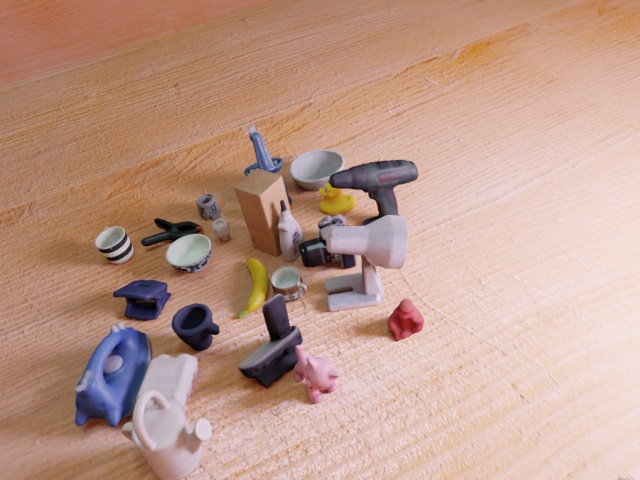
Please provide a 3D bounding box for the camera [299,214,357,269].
[{"bbox_3d":[0.013,0.005,1.443,0.137,0.101,0.143,-16,41,-4],"label":"camera"}]

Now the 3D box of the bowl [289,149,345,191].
[{"bbox_3d":[-0.004,-0.196,1.696,0.167,0.075,0.167,-7,41,6],"label":"bowl"}]

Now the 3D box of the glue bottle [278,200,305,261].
[{"bbox_3d":[-0.080,-0.031,1.451,0.037,0.173,0.078,9,45,24],"label":"glue bottle"}]

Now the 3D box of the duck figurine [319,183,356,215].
[{"bbox_3d":[0.045,-0.123,1.593,0.104,0.086,0.077,2,43,16],"label":"duck figurine"}]

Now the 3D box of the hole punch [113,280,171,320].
[{"bbox_3d":[-0.439,0.133,1.416,0.108,0.091,0.101,3,43,17],"label":"hole punch"}]

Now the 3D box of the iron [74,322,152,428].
[{"bbox_3d":[-0.444,0.264,1.229,0.118,0.142,0.258,-3,42,11],"label":"iron"}]

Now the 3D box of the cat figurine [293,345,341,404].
[{"bbox_3d":[-0.010,0.260,1.146,0.067,0.118,0.127,-30,44,-20],"label":"cat figurine"}]

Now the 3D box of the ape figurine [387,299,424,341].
[{"bbox_3d":[0.185,0.163,1.228,0.077,0.092,0.076,9,45,23],"label":"ape figurine"}]

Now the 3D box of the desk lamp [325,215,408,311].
[{"bbox_3d":[0.100,0.047,1.287,0.203,0.214,0.118,-10,41,2],"label":"desk lamp"}]

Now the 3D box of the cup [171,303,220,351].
[{"bbox_3d":[-0.265,0.207,1.286,0.117,0.095,0.092,11,46,25],"label":"cup"}]

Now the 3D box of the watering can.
[{"bbox_3d":[-0.284,0.349,1.052,0.173,0.194,0.100,-15,41,-3],"label":"watering can"}]

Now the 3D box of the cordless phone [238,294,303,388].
[{"bbox_3d":[-0.113,0.201,1.186,0.148,0.185,0.093,-38,47,-27],"label":"cordless phone"}]

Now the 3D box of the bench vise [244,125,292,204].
[{"bbox_3d":[-0.143,-0.211,1.636,0.122,0.220,0.206,-36,46,-25],"label":"bench vise"}]

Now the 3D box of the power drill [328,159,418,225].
[{"bbox_3d":[0.142,-0.111,1.461,0.230,0.209,0.075,-20,41,-9],"label":"power drill"}]

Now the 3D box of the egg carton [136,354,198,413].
[{"bbox_3d":[-0.319,0.308,1.204,0.107,0.069,0.150,-4,41,10],"label":"egg carton"}]
